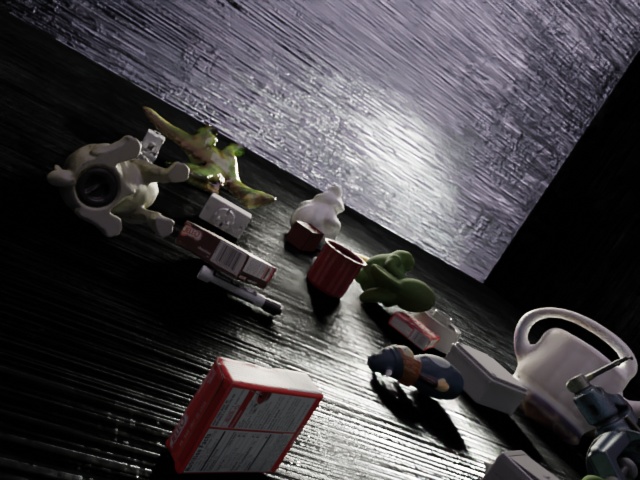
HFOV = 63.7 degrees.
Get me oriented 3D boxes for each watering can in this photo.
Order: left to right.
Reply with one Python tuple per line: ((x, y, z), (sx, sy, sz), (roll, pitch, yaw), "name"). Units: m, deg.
((0.493, 0.274, 0.932), (0.352, 0.225, 0.102), (40, -6, 35), "watering can")

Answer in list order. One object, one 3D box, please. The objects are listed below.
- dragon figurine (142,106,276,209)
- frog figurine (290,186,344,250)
((-0.288, -0.192, 1.230), (0.409, 0.121, 0.246), (30, 17, -5), "dragon figurine")
((0.004, -0.065, 1.294), (0.122, 0.158, 0.139), (23, 12, -42), "frog figurine")
